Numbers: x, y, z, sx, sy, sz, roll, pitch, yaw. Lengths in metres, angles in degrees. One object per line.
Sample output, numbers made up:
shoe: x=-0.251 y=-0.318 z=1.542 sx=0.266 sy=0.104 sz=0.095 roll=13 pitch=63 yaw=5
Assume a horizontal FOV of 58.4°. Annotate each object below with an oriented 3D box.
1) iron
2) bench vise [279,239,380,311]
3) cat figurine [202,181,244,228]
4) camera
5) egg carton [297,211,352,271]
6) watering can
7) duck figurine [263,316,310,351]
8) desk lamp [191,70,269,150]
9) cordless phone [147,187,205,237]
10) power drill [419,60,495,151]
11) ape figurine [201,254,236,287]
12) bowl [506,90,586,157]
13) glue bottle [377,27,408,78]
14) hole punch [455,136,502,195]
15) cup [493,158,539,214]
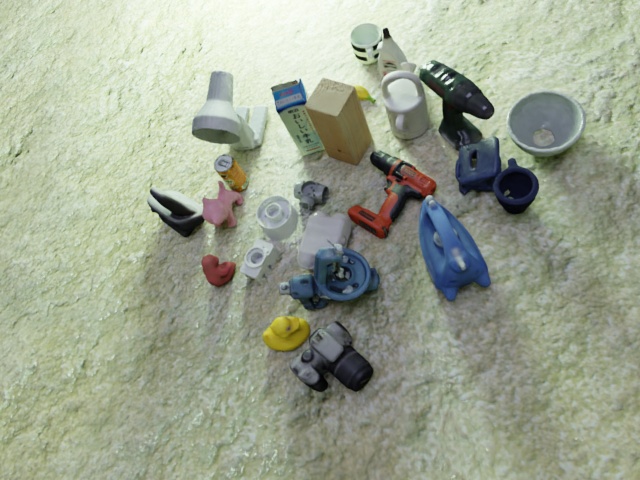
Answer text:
iron: x=0.262 y=-0.011 z=1.210 sx=0.118 sy=0.142 sz=0.258 roll=-23 pitch=61 yaw=5
bench vise: x=0.011 y=0.083 z=1.196 sx=0.207 sy=0.220 sz=0.121 roll=-29 pitch=61 yaw=2
cat figurine: x=-0.249 y=-0.084 z=1.413 sx=0.067 sy=0.118 sz=0.128 roll=2 pitch=66 yaw=18
camera: x=0.030 y=0.256 z=1.177 sx=0.136 sy=0.101 sz=0.143 roll=38 pitch=81 yaw=28
egg carton: x=0.012 y=0.005 z=1.319 sx=0.107 sy=0.069 sz=0.150 roll=7 pitch=68 yaw=20
watering can: x=0.198 y=-0.339 z=1.355 sx=0.101 sy=0.194 sz=0.172 roll=-16 pitch=62 yaw=9
duck figurine: x=-0.081 y=0.196 z=1.247 sx=0.104 sy=0.086 sz=0.077 roll=-18 pitch=62 yaw=8
desk lamp: x=-0.232 y=-0.315 z=1.461 sx=0.117 sy=0.214 sz=0.203 roll=1 pitch=66 yaw=18
cordless phone: x=-0.378 y=-0.099 z=1.420 sx=0.147 sy=0.185 sz=0.094 roll=28 pitch=76 yaw=26
power drill: x=0.314 y=-0.297 z=1.292 sx=0.075 sy=0.209 sz=0.229 roll=-36 pitch=61 yaw=-2
ape figurine: x=-0.249 y=0.064 z=1.357 sx=0.077 sy=0.092 sz=0.076 roll=24 pitch=74 yaw=25
bowl: x=0.505 y=-0.249 z=1.288 sx=0.167 sy=0.075 sz=0.167 roll=-7 pitch=64 yaw=14
glue bottle: x=0.176 y=-0.468 z=1.435 sx=0.078 sy=0.173 sz=0.037 roll=10 pitch=69 yaw=21
hole punch: x=0.355 y=-0.168 z=1.286 sx=0.101 sy=0.091 sz=0.108 roll=0 pitch=66 yaw=17
cup: x=0.419 y=-0.108 z=1.236 sx=0.091 sy=0.095 sz=0.118 roll=-7 pitch=64 yaw=14
